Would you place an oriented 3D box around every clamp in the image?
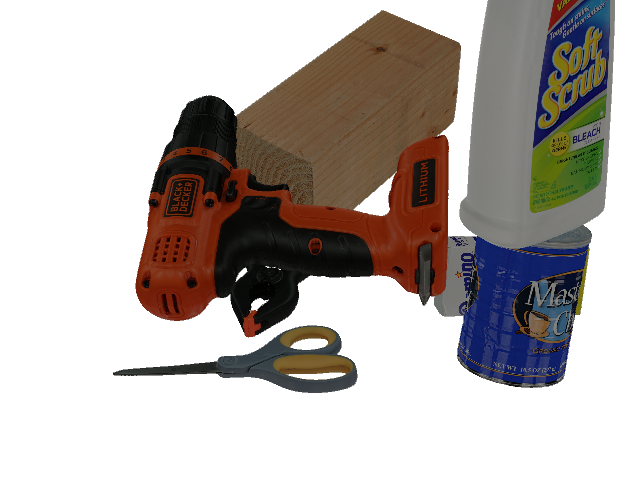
[{"bbox_3d":[-0.048,0.048,1.254,0.120,0.039,0.171,-3,40,10],"label":"clamp"}]

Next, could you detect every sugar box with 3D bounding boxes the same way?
[{"bbox_3d":[0.230,0.043,1.290,0.176,0.093,0.048,-2,21,-9],"label":"sugar box"}]

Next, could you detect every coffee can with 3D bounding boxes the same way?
[{"bbox_3d":[0.188,0.051,0.991,0.103,0.140,0.103,6,17,-2],"label":"coffee can"}]

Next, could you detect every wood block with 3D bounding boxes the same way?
[{"bbox_3d":[0.024,-0.102,0.912,0.091,0.090,0.205,30,52,27],"label":"wood block"}]

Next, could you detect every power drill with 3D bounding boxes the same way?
[{"bbox_3d":[-0.014,-0.027,0.668,0.188,0.184,0.057,-1,-43,6],"label":"power drill"}]

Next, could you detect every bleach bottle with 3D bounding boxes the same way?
[{"bbox_3d":[0.141,-0.126,0.681,0.102,0.251,0.068,-20,32,-26],"label":"bleach bottle"}]

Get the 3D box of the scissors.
[{"bbox_3d":[-0.067,0.098,0.915,0.202,0.016,0.096,4,27,8],"label":"scissors"}]
